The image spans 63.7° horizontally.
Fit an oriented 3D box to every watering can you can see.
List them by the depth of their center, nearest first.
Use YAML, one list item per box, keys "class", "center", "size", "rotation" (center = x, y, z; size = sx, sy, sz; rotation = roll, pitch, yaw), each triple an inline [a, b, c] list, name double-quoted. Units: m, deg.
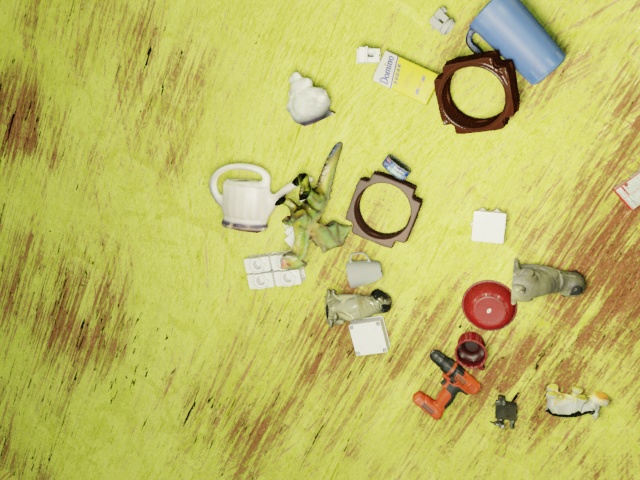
- class: "watering can"
  center: [-0.196, -0.129, 1.653]
  size: [0.348, 0.105, 0.222]
  rotation: [8, 105, 12]

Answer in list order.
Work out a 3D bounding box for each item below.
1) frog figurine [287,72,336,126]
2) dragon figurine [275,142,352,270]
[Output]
- class: "frog figurine"
  center: [-0.042, -0.427, 1.541]
  size: [0.136, 0.125, 0.158]
  rotation: [-11, 111, 38]
- class: "dragon figurine"
  center: [0.005, -0.080, 1.581]
  size: [0.414, 0.123, 0.239]
  rotation: [-50, 122, -13]
